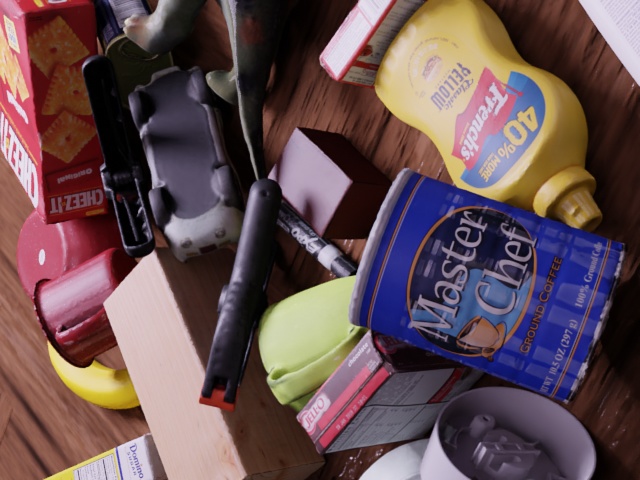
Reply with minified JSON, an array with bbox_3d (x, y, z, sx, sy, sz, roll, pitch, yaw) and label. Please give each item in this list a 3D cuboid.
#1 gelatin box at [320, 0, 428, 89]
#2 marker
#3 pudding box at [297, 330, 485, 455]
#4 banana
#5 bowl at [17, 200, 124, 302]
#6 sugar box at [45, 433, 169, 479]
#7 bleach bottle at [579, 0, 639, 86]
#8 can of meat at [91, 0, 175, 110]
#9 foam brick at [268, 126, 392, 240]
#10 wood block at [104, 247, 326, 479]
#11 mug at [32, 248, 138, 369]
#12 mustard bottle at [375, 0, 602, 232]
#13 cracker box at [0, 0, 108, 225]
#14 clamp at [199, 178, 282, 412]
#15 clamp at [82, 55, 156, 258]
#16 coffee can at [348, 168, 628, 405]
[{"bbox_3d":[0.052,-0.149,0.760,0.089,0.073,0.030,-53,54,30],"label":"gelatin box"},{"bbox_3d":[-0.006,0.001,0.849,0.121,0.020,0.020,42,117,37],"label":"marker"},{"bbox_3d":[0.052,0.100,0.723,0.090,0.113,0.039,-52,54,29],"label":"pudding box"},{"bbox_3d":[-0.208,0.127,1.035,0.198,0.037,0.069,-1,70,43],"label":"banana"},{"bbox_3d":[-0.257,0.016,1.071,0.162,0.055,0.162,-1,88,44],"label":"bowl"},{"bbox_3d":[-0.165,0.208,0.948,0.177,0.093,0.048,-31,68,38],"label":"sugar box"},{"bbox_3d":[0.198,-0.168,0.627,0.103,0.067,0.251,-44,57,32],"label":"bleach bottle"},{"bbox_3d":[-0.172,-0.183,0.969,0.102,0.057,0.084,87,160,-61],"label":"can of meat"},{"bbox_3d":[0.008,-0.043,0.815,0.078,0.051,0.053,48,118,35],"label":"foam brick"},{"bbox_3d":[-0.090,0.115,0.879,0.091,0.090,0.206,-44,60,34],"label":"wood block"},{"bbox_3d":[-0.203,0.062,0.968,0.081,0.117,0.093,-28,101,11],"label":"mug"},{"bbox_3d":[0.119,-0.075,0.703,0.096,0.058,0.192,-51,56,24],"label":"mustard bottle"},{"bbox_3d":[-0.261,-0.147,1.003,0.164,0.072,0.214,48,143,46],"label":"cracker box"},{"bbox_3d":[-0.057,0.040,0.806,0.120,0.039,0.171,89,-170,-57],"label":"clamp"},{"bbox_3d":[-0.167,-0.045,0.918,0.210,0.036,0.164,113,144,-74],"label":"clamp"},{"bbox_3d":[0.100,0.027,0.646,0.140,0.102,0.103,20,105,11],"label":"coffee can"}]
